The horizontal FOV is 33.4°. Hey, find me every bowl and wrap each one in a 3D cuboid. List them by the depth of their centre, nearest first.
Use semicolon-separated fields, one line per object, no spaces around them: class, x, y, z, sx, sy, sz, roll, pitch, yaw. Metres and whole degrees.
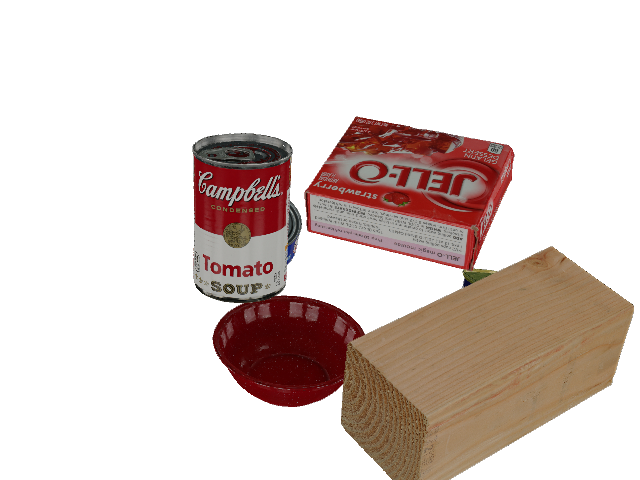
bowl;-0.032;0.125;1.123;0.162;0.055;0.162;3;31;-2

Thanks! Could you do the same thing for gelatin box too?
gelatin box;0.046;-0.027;0.542;0.089;0.030;0.073;13;41;17

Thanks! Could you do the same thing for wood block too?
wood block;0.125;0.095;0.805;0.205;0.090;0.091;-22;44;-29

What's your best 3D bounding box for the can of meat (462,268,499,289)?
can of meat;0.192;0.087;1.188;0.057;0.084;0.102;4;15;-20

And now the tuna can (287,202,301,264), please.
tuna can;-0.061;-0.009;0.952;0.086;0.034;0.086;7;43;-6

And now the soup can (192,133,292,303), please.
soup can;-0.055;-0.016;0.741;0.068;0.102;0.068;2;23;-1
